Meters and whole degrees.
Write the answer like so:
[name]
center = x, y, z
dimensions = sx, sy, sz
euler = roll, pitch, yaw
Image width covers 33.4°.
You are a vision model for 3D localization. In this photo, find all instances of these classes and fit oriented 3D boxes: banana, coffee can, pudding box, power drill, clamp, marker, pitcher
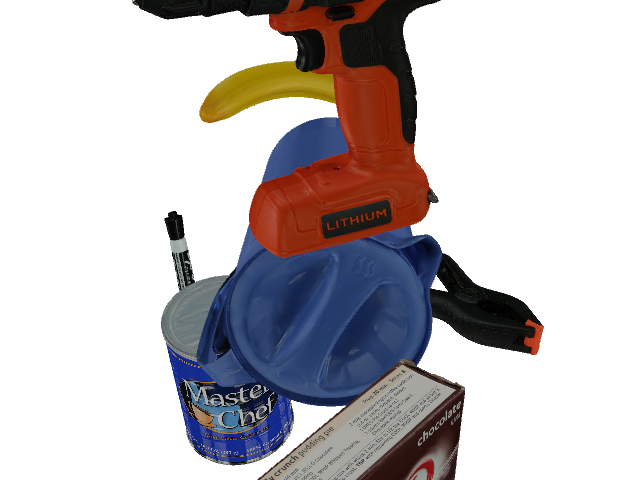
[banana]
center = -0.041, -0.156, 1.105
dimensions = 0.197, 0.070, 0.037
euler = -7, -42, -28
[coffee can]
center = -0.080, 0.116, 0.955
dimensions = 0.103, 0.140, 0.103
euler = -3, 40, 3
[pudding box]
center = 0.015, 0.117, 0.459
dimensions = 0.039, 0.090, 0.113
euler = 25, 41, 30
[power drill]
center = -0.005, -0.085, 0.569
dimensions = 0.184, 0.188, 0.057
euler = -13, 36, -17
[clamp]
center = 0.143, 0.058, 1.031
dimensions = 0.172, 0.039, 0.120
euler = 23, 36, 28
[marker]
center = -0.145, 0.027, 1.124
dimensions = 0.020, 0.121, 0.020
euler = -8, 19, 3
[pitcher]
center = -0.002, 0.005, 0.782
dimensions = 0.149, 0.145, 0.243
euler = 8, 27, -3
